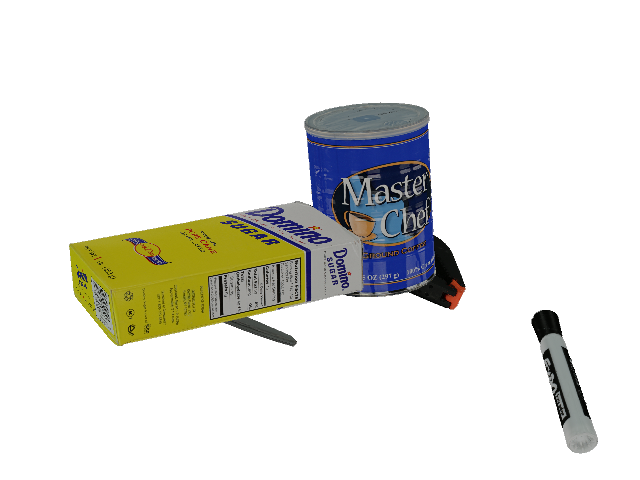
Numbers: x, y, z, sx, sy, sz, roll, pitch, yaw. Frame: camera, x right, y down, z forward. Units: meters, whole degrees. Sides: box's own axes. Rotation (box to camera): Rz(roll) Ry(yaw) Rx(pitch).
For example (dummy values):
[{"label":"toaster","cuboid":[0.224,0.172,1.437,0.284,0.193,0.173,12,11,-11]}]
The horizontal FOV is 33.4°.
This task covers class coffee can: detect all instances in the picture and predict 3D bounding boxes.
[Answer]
[{"label":"coffee can","cuboid":[0.043,-0.036,0.897,0.103,0.140,0.103,-4,19,1]}]

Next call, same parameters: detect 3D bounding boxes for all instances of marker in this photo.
[{"label":"marker","cuboid":[0.158,0.088,0.700,0.020,0.020,0.121,0,37,-2]}]

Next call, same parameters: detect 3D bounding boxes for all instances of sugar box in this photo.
[{"label":"sugar box","cuboid":[-0.069,0.017,0.715,0.176,0.048,0.093,-14,26,-25]}]

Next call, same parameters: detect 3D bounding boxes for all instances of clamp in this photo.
[{"label":"clamp","cuboid":[0.074,0.002,1.197,0.164,0.036,0.210,-16,51,-35]}]

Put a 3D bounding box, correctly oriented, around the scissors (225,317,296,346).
[{"label":"scissors","cuboid":[-0.109,0.045,0.938,0.202,0.016,0.096,12,29,7]}]
